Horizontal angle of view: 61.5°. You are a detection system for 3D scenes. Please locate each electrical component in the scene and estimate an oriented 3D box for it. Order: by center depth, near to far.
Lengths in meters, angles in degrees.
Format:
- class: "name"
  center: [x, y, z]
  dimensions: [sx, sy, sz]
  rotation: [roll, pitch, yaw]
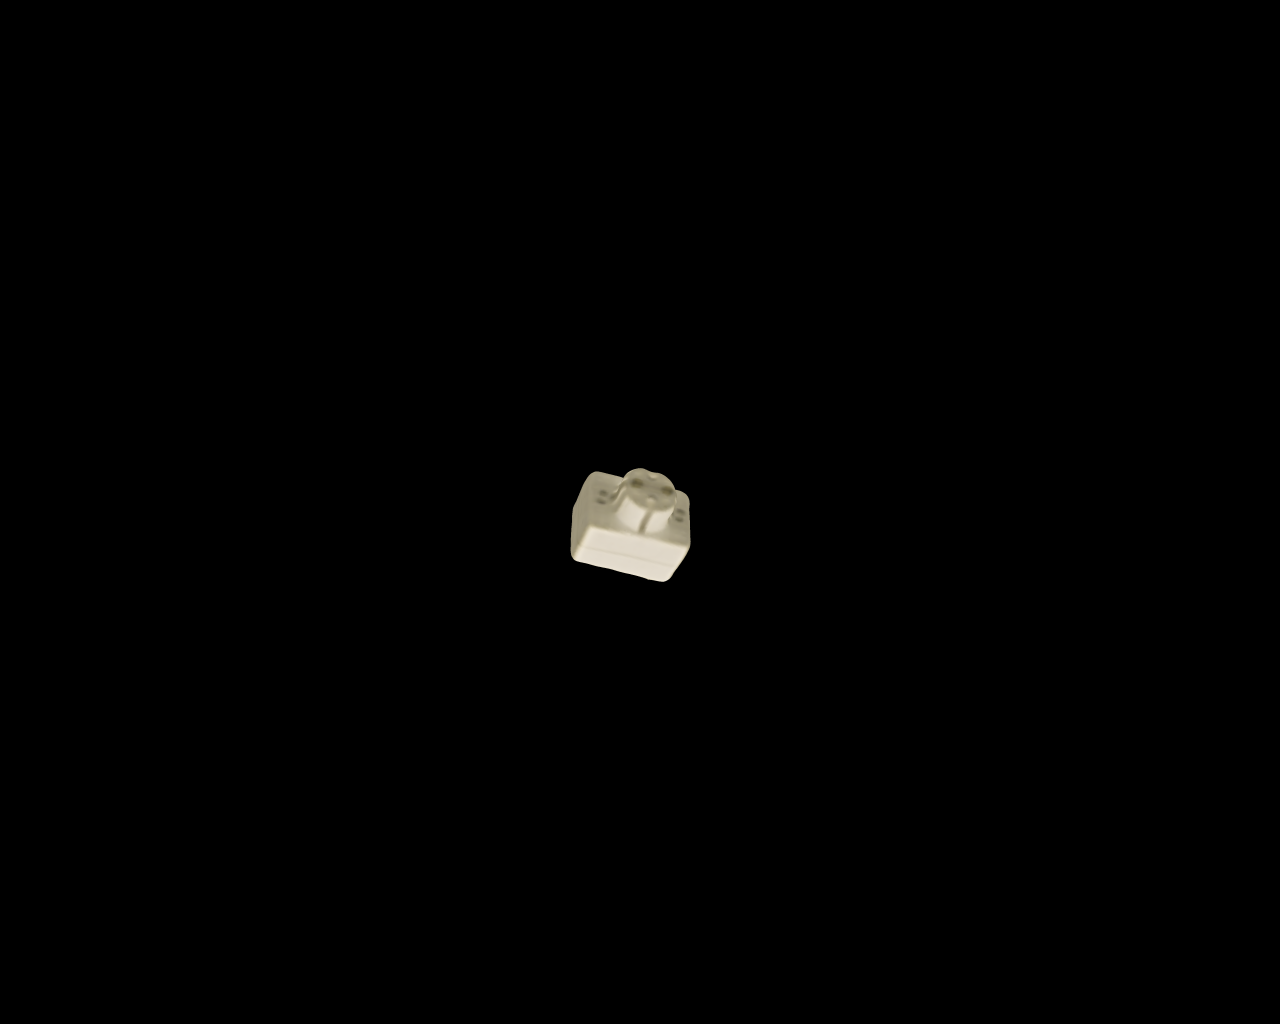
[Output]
- class: "electrical component"
  center: [0.001, -0.003, 0.650]
  dimensions: [0.066, 0.047, 0.076]
  rotation: [14, -43, -15]
